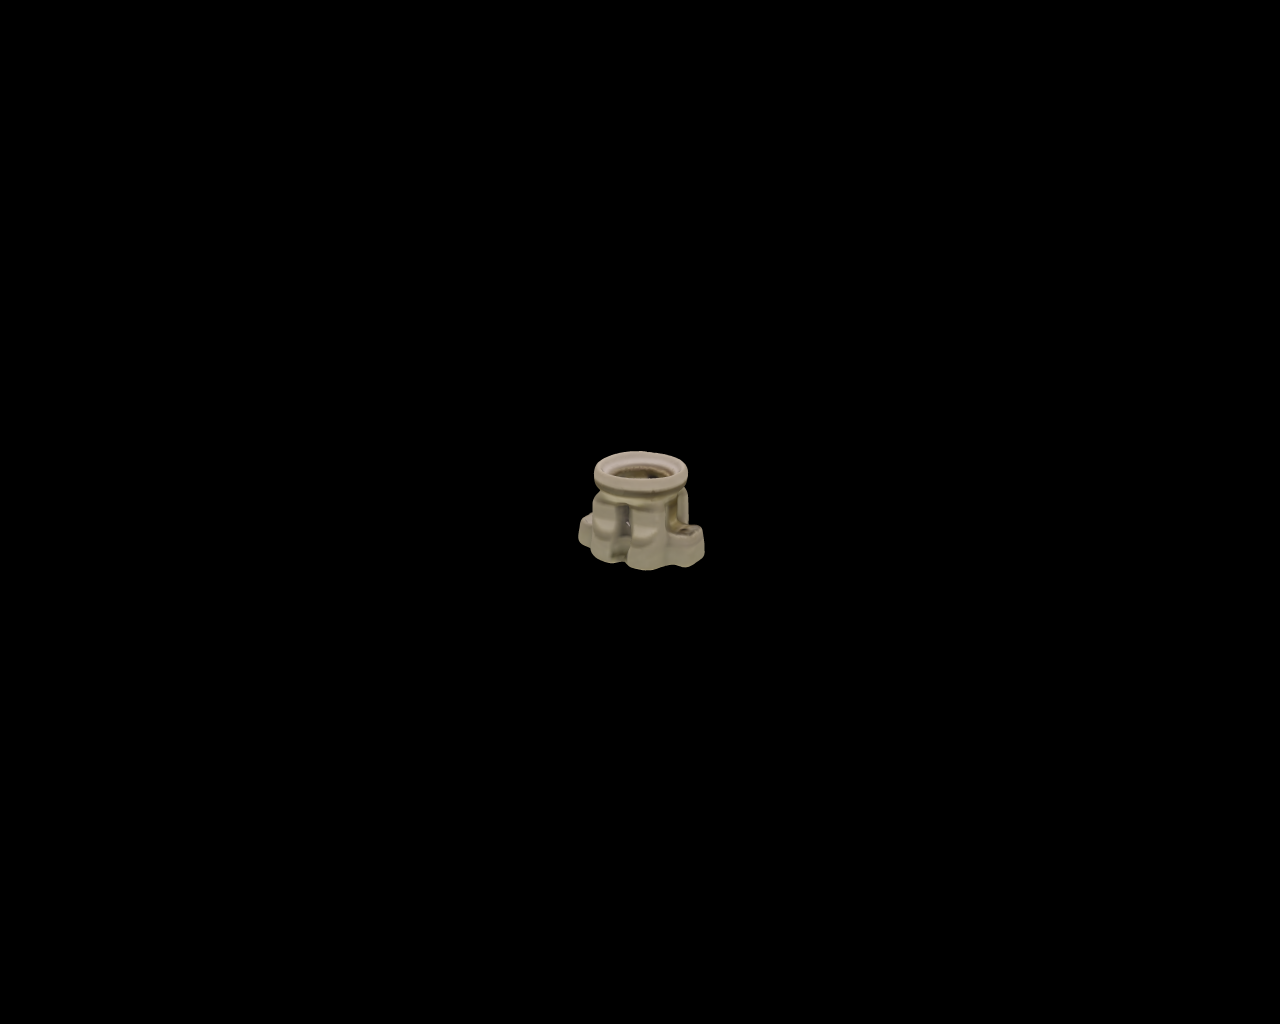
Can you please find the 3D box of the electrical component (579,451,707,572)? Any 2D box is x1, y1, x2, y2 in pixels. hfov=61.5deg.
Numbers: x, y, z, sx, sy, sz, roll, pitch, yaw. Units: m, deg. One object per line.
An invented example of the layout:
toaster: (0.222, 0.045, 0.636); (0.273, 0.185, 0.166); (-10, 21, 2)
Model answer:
electrical component: (0.001, -0.003, 0.650); (0.078, 0.056, 0.058); (11, 23, 27)
